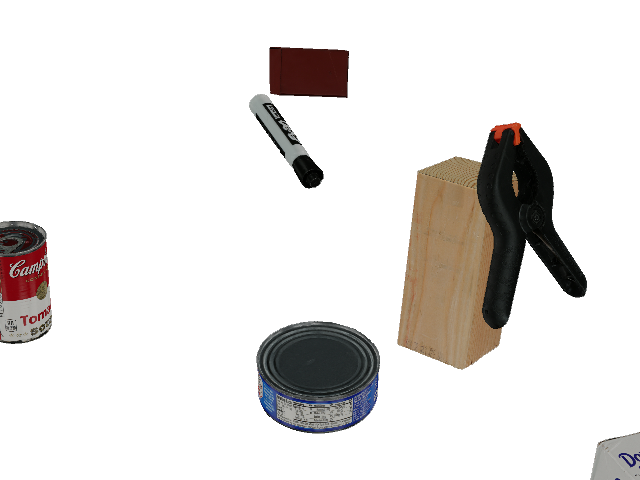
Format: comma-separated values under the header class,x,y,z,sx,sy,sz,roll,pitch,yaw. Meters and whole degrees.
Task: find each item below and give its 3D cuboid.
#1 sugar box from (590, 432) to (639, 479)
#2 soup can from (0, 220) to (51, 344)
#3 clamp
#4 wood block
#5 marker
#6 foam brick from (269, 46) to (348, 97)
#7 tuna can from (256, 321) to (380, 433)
class,x,y,z,sx,sy,sz,roll,pitch,yaw
sugar box,0.188,0.179,0.501,0.048,0.093,0.176,-9,29,-21
soup can,-0.300,0.041,1.043,0.068,0.102,0.068,3,28,-2
clamp,0.166,-0.010,0.909,0.120,0.171,0.039,-27,11,-40
wood block,0.155,0.023,1.180,0.090,0.206,0.090,19,25,32
marker,-0.028,-0.080,0.856,0.020,0.020,0.121,0,37,-29
foam brick,-0.013,-0.182,1.158,0.078,0.051,0.053,0,11,-15
tuna can,-0.002,0.095,0.745,0.086,0.034,0.086,0,32,0
